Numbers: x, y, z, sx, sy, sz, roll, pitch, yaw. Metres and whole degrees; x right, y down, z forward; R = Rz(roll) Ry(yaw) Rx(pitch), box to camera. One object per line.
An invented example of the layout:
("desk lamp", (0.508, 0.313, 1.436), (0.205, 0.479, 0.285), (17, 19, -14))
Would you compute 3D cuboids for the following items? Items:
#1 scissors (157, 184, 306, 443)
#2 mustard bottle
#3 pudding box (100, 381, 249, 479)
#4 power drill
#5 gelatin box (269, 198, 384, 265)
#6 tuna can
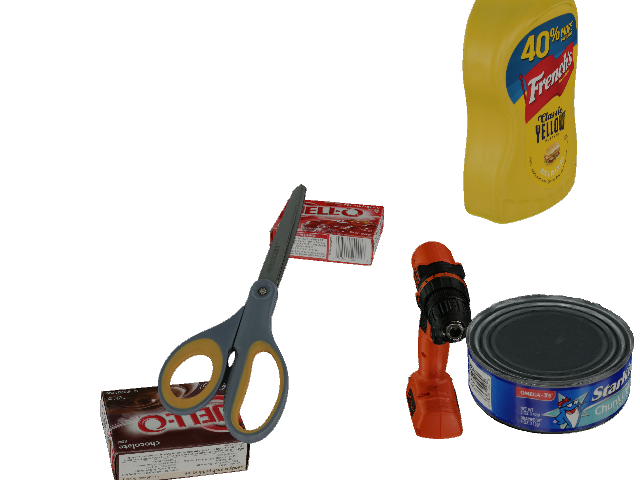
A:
("scissors", (-0.059, 0.045, 0.737), (0.096, 0.201, 0.016), (-3, -34, 5))
("mustard bottle", (0.136, -0.114, 0.719), (0.096, 0.192, 0.058), (-27, 34, -34))
("pudding box", (-0.123, 0.159, 0.895), (0.113, 0.039, 0.090), (-5, 26, -17))
("power drill", (0.128, 0.114, 1.141), (0.057, 0.188, 0.184), (1, 24, -1))
("gelatin box", (0.007, -0.009, 0.928), (0.089, 0.030, 0.073), (6, 24, 9))
("tuna can", (0.120, 0.064, 0.563), (0.086, 0.034, 0.086), (-5, 27, 2))
